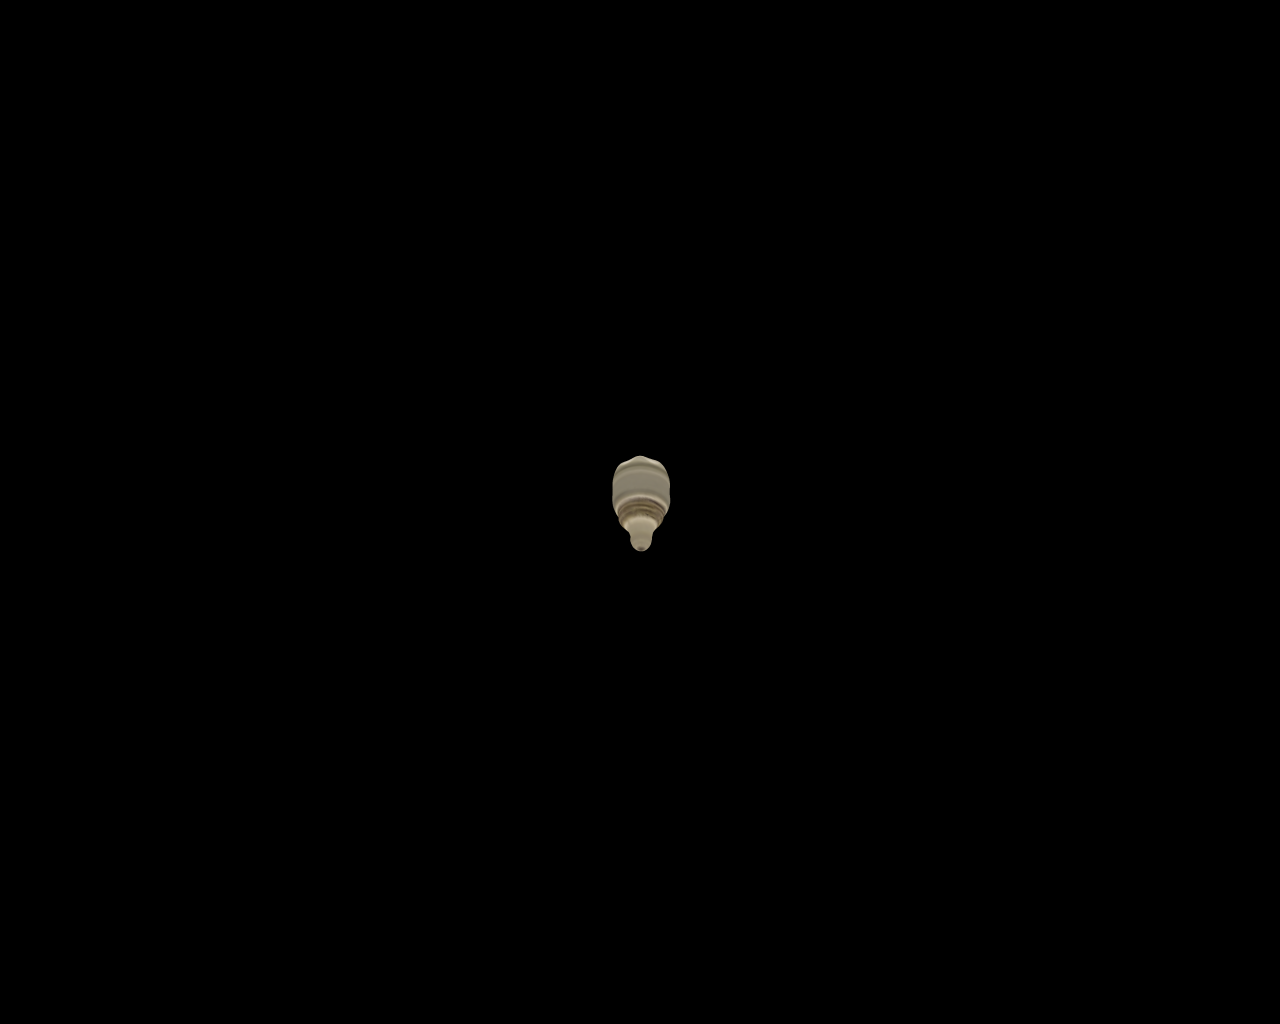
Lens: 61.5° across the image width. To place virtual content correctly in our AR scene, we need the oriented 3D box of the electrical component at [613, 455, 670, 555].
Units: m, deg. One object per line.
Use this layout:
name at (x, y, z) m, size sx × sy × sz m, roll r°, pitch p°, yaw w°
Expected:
electrical component at (0.001, -0.003, 0.650) m, size 0.035 × 0.061 × 0.035 m, roll 0°, pitch -36°, yaw 0°
